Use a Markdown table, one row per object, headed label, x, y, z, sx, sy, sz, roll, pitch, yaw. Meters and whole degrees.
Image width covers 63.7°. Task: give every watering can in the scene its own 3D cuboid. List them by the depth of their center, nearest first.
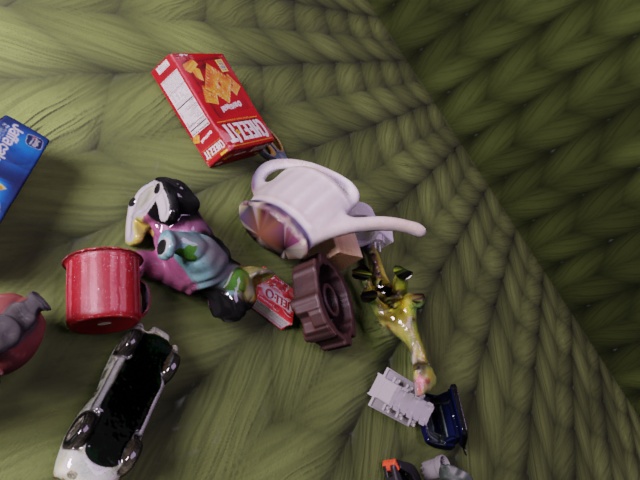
| label | x | y | z | sx | sy | sz | roll | pitch | yaw |
| --- | --- | --- | --- | --- | --- | --- | --- | --- | --- |
| watering can | 0.003 | -0.048 | 0.948 | 0.350 | 0.101 | 0.228 | 29 | 50 | 22 |

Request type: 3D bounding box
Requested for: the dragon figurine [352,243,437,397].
| label | x | y | z | sx | sy | sz | roll | pitch | yaw |
| --- | --- | --- | --- | --- | --- | --- | --- | --- | --- |
| dragon figurine | 0.166 | 0.169 | 1.120 | 0.418 | 0.122 | 0.238 | -102 | 173 | -64 |
